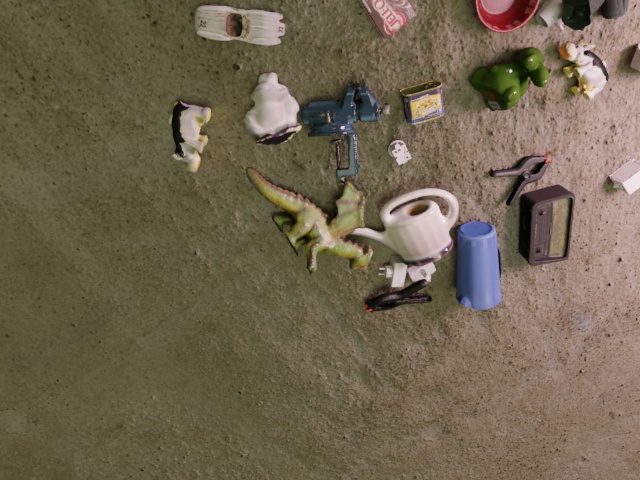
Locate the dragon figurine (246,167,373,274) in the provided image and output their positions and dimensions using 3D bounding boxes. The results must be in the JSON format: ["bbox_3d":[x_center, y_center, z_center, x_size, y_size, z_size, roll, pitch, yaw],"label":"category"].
[{"bbox_3d":[0.004,-0.069,1.375,0.243,0.123,0.406,-32,105,-2],"label":"dragon figurine"}]

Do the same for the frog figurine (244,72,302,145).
[{"bbox_3d":[-0.122,-0.314,1.243,0.137,0.122,0.160,-21,83,11],"label":"frog figurine"}]

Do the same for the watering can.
[{"bbox_3d":[0.229,-0.020,1.446,0.346,0.106,0.221,-22,117,16],"label":"watering can"}]
